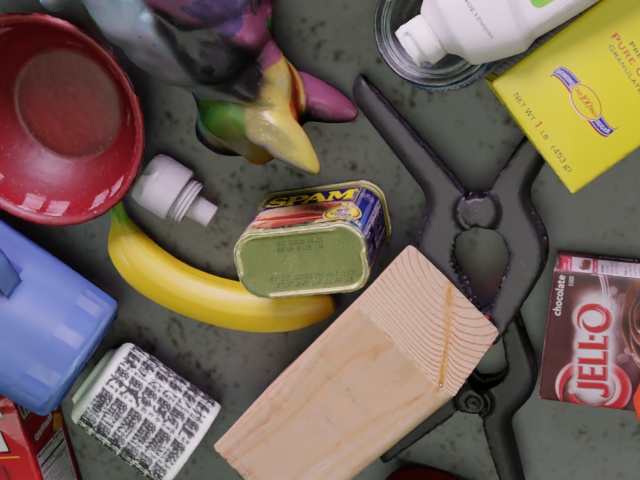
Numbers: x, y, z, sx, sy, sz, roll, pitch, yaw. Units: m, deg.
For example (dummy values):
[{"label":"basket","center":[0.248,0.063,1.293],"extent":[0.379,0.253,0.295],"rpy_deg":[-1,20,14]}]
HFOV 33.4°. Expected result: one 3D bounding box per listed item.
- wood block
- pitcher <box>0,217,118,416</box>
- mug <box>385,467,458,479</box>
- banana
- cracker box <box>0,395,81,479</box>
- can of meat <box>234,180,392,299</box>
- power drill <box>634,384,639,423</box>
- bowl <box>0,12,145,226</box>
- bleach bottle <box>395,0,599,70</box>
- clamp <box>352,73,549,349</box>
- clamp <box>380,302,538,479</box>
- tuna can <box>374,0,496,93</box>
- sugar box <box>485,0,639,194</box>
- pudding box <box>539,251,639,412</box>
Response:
[{"label":"wood block","center":[0.022,0.111,0.781],"extent":[0.090,0.090,0.206],"rpy_deg":[45,130,3]},{"label":"pitcher","center":[-0.281,0.027,0.823],"extent":[0.242,0.149,0.145],"rpy_deg":[33,104,-6]},{"label":"mug","center":[0.089,0.241,0.847],"extent":[0.117,0.093,0.081],"rpy_deg":[31,116,40]},{"label":"banana","center":[-0.087,0.034,0.832],"extent":[0.198,0.037,0.070],"rpy_deg":[25,128,0]},{"label":"cracker box","center":[-0.301,0.218,0.943],"extent":[0.164,0.072,0.214],"rpy_deg":[-5,110,15]},{"label":"can of meat","center":[-0.005,0.001,0.777],"extent":[0.102,0.084,0.057],"rpy_deg":[-6,111,15]},{"label":"power drill","center":[0.322,0.116,0.746],"extent":[0.187,0.057,0.184],"rpy_deg":[11,114,-10]},{"label":"bowl","center":[-0.198,-0.094,0.796],"extent":[0.162,0.055,0.162],"rpy_deg":[5,113,11]},{"label":"bleach bottle","center":[0.151,-0.194,0.640],"extent":[0.251,0.068,0.102],"rpy_deg":[-35,92,13]},{"label":"clamp","center":[0.102,-0.028,0.756],"extent":[0.165,0.036,0.210],"rpy_deg":[4,103,14]},{"label":"clamp","center":[0.128,0.128,0.824],"extent":[0.120,0.039,0.172],"rpy_deg":[24,115,1]},{"label":"tuna can","center":[0.079,-0.142,0.709],"extent":[0.086,0.033,0.086],"rpy_deg":[1,92,14]},{"label":"sugar box","center":[0.204,-0.119,0.679],"extent":[0.176,0.048,0.093],"rpy_deg":[-37,101,12]},{"label":"pudding box","center":[0.210,0.068,0.780],"extent":[0.090,0.039,0.113],"rpy_deg":[6,114,11]}]
